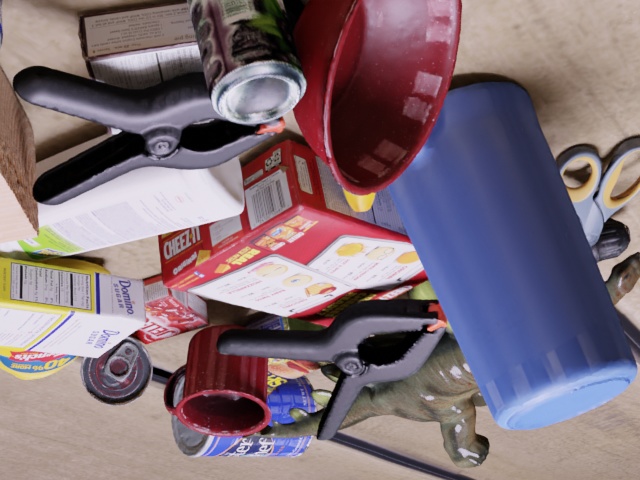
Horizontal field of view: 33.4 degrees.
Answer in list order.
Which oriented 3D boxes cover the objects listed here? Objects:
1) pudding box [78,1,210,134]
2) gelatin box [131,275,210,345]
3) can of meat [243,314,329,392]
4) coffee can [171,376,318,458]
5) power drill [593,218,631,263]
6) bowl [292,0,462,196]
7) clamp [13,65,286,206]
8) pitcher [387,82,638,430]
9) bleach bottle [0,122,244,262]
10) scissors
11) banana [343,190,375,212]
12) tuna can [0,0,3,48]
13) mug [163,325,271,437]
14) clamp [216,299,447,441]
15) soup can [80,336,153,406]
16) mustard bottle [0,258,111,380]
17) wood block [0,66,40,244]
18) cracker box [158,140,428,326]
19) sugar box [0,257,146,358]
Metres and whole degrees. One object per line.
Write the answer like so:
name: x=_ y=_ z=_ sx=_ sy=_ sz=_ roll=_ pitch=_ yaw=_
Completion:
pudding box: x=-0.092 y=-0.113 z=0.694 sx=0.113 sy=0.039 sz=0.090 roll=-10 pitch=153 yaw=-5
gelatin box: x=-0.158 y=0.069 z=1.037 sx=0.073 sy=0.030 sz=0.089 roll=-17 pitch=153 yaw=12
can of meat: x=-0.045 y=0.117 z=1.149 sx=0.084 sy=0.057 sz=0.102 roll=-25 pitch=151 yaw=21
coffee can: x=-0.088 y=0.202 z=1.246 sx=0.140 sy=0.103 sz=0.103 roll=8 pitch=148 yaw=-34
power drill: x=0.223 y=0.042 z=1.103 sx=0.184 sy=0.057 sz=0.187 roll=-10 pitch=151 yaw=7
bowl: x=0.027 y=-0.112 z=0.664 sx=0.055 sy=0.162 sz=0.162 roll=21 pitch=167 yaw=28
clamp: x=-0.111 y=-0.066 z=0.687 sx=0.171 sy=0.039 sz=0.120 roll=-1 pitch=151 yaw=-19
pitcher: x=0.147 y=0.014 z=0.809 sx=0.149 sy=0.243 sz=0.145 roll=-16 pitch=156 yaw=-8
bleach bottle: x=-0.189 y=-0.028 z=0.801 sx=0.251 sy=0.068 sz=0.102 roll=-15 pitch=153 yaw=13
scissors: x=0.232 y=-0.014 z=0.976 sx=0.096 sy=0.016 sz=0.202 roll=11 pitch=129 yaw=-18
banana: x=0.010 y=-0.088 z=0.754 sx=0.037 sy=0.069 sz=0.197 roll=24 pitch=168 yaw=28
tuna can: x=-0.227 y=-0.128 z=0.616 sx=0.086 sy=0.034 sz=0.086 roll=-9 pitch=153 yaw=-4
mug: x=-0.103 y=0.141 z=1.060 sx=0.117 sy=0.081 sz=0.093 roll=-18 pitch=138 yaw=23
clamp: x=0.020 y=0.100 z=0.973 sx=0.210 sy=0.036 sz=0.164 roll=-34 pitch=120 yaw=32
soup can: x=-0.203 y=0.129 z=1.063 sx=0.068 sy=0.068 sz=0.102 roll=-5 pitch=175 yaw=-11
mustard bottle: x=-0.260 y=0.084 z=0.997 sx=0.096 sy=0.058 sz=0.192 roll=-3 pitch=153 yaw=-28
wood block: x=-0.298 y=-0.042 z=0.697 sx=0.206 sy=0.090 sz=0.091 roll=-10 pitch=154 yaw=-1
cracker box: x=-0.006 y=0.001 z=0.917 sx=0.164 sy=0.072 sz=0.213 roll=-30 pitch=149 yaw=35
sugar box: x=-0.236 y=0.052 z=0.837 sx=0.175 sy=0.048 sz=0.094 roll=9 pitch=151 yaw=-37
